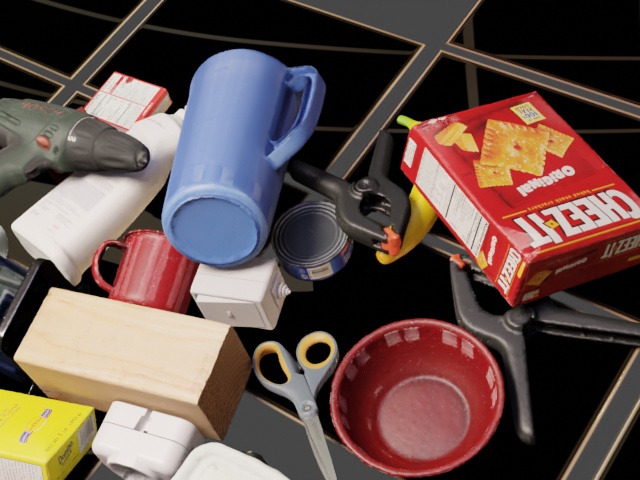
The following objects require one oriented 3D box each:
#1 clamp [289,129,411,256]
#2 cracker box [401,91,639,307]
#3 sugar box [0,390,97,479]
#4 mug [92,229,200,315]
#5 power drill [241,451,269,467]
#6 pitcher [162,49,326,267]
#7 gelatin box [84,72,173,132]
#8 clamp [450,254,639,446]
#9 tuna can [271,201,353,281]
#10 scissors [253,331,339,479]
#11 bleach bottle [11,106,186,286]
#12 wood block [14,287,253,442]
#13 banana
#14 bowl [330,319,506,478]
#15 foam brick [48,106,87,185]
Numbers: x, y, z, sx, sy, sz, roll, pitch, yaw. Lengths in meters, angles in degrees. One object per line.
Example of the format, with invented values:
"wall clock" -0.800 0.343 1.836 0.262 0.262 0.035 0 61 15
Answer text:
"clamp" 0.037 -0.047 1.129 0.120 0.039 0.171 -18 44 2
"cracker box" 0.207 -0.049 1.075 0.164 0.072 0.214 -16 50 -23
"sugar box" -0.322 0.193 1.067 0.176 0.048 0.093 9 29 17
"mug" -0.184 0.041 1.120 0.093 0.117 0.081 -27 42 53
"power drill" 0.002 0.267 0.947 0.188 0.057 0.184 -9 55 10
"pitcher" -0.084 -0.091 1.130 0.145 0.149 0.242 14 41 -6
"gelatin box" -0.240 -0.164 1.326 0.089 0.030 0.073 21 64 26
"clamp" 0.207 0.079 1.035 0.164 0.036 0.210 -30 53 -8
"tuna can" -0.008 0.001 1.147 0.086 0.033 0.086 -7 54 10
"scissors" 0.002 0.151 1.025 0.096 0.016 0.202 -28 40 -15
"bleach bottle" -0.229 -0.064 1.233 0.103 0.068 0.250 33 67 32
"wood block" -0.184 0.123 1.072 0.206 0.091 0.090 10 60 21
"banana" 0.108 -0.058 1.160 0.070 0.037 0.197 -9 51 28
"bowl" 0.093 0.156 0.999 0.162 0.055 0.162 -7 55 10
"foam brick" -0.301 -0.112 1.291 0.078 0.053 0.051 -32 54 -11
